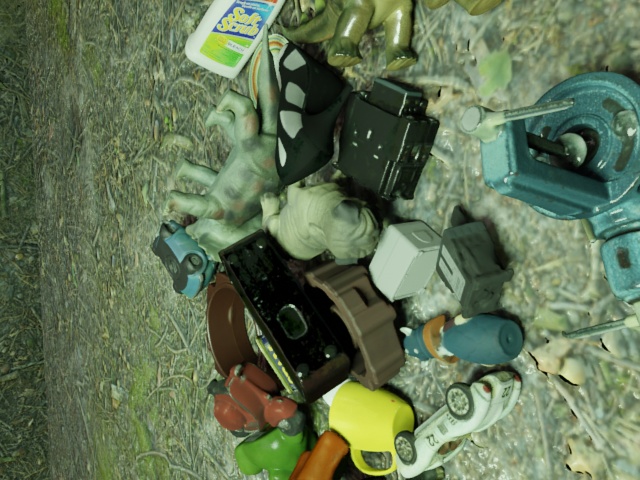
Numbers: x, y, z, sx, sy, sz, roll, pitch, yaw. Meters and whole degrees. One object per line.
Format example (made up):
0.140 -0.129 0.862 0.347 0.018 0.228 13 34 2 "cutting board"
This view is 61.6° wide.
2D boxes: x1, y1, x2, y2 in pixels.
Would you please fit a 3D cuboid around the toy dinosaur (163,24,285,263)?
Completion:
-0.117 -0.113 0.859 0.404 0.192 0.131 -51 29 25 "toy dinosaur"

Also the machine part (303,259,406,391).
0.043 0.108 0.709 0.179 0.056 0.179 53 159 30 "machine part"

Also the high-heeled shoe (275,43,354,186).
-0.035 -0.173 0.723 0.145 0.086 0.249 -53 34 13 "high-heeled shoe"

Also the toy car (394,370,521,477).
0.156 0.215 0.625 0.056 0.073 0.201 59 136 31 "toy car"

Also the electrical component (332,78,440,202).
0.081 -0.129 0.672 0.115 0.058 0.134 36 123 39 "electrical component"

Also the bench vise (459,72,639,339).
0.200 -0.040 0.415 0.129 0.240 0.223 -15 69 54 "bench vise"

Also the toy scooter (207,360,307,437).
-0.114 0.238 0.817 0.184 0.075 0.135 -16 120 43 "toy scooter"

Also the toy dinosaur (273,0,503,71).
0.065 -0.304 0.634 0.472 0.105 0.198 -11 80 53 "toy dinosaur"

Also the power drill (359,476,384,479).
0.052 0.467 0.756 0.207 0.086 0.232 -28 69 33 "power drill"

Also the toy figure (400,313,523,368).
0.158 0.117 0.621 0.154 0.058 0.064 -17 77 55 "toy figure"

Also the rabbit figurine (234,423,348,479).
-0.025 0.364 0.867 0.159 0.121 0.170 -32 89 41 "rabbit figurine"

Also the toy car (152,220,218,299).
-0.258 0.029 1.072 0.162 0.103 0.109 53 137 16 "toy car"

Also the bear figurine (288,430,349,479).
0.045 0.363 0.689 0.196 0.132 0.120 31 135 5 "bear figurine"

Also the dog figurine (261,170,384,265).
-0.004 -0.004 0.698 0.191 0.121 0.172 -114 35 -54 "dog figurine"

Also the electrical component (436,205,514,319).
0.157 0.015 0.583 0.074 0.048 0.119 89 164 -53 "electrical component"

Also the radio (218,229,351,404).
-0.050 0.103 0.730 0.230 0.073 0.131 54 167 17 "radio"

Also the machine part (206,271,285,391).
-0.122 0.159 0.945 0.201 0.087 0.201 20 113 47 "machine part"

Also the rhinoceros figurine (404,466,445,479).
0.154 0.334 0.620 0.190 0.112 0.073 12 103 57 "rhinoceros figurine"
